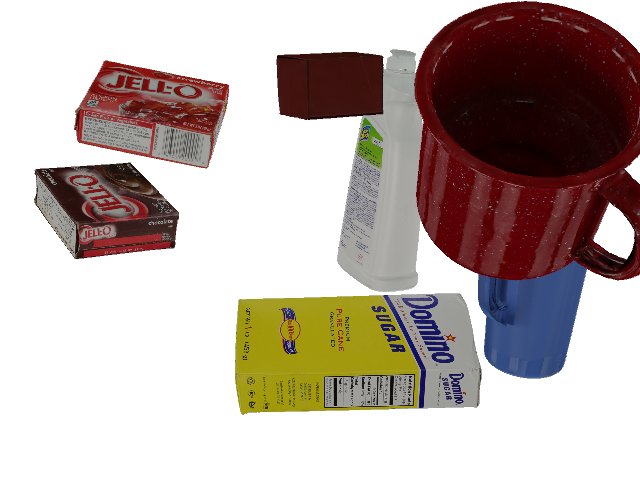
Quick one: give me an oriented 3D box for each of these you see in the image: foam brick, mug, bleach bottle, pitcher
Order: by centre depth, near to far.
[{"bbox_3d":[0.091,-0.029,0.436,0.093,0.117,0.081,-38,-25,-21],"label":"mug"},{"bbox_3d":[0.009,-0.132,0.910,0.078,0.051,0.053,-8,16,-29],"label":"foam brick"},{"bbox_3d":[0.076,-0.078,1.157,0.068,0.251,0.103,-5,23,-30],"label":"bleach bottle"},{"bbox_3d":[0.271,0.055,1.382,0.149,0.243,0.145,5,23,3],"label":"pitcher"}]

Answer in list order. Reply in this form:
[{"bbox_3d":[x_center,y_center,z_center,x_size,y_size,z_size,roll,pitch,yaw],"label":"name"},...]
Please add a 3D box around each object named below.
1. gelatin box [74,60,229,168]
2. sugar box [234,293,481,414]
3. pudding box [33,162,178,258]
[{"bbox_3d":[-0.110,-0.085,0.707,0.089,0.030,0.073,12,33,-3],"label":"gelatin box"},{"bbox_3d":[0.026,0.082,0.797,0.176,0.048,0.093,-4,35,0],"label":"sugar box"},{"bbox_3d":[-0.184,-0.027,0.910,0.089,0.039,0.114,-6,27,-32],"label":"pudding box"}]
